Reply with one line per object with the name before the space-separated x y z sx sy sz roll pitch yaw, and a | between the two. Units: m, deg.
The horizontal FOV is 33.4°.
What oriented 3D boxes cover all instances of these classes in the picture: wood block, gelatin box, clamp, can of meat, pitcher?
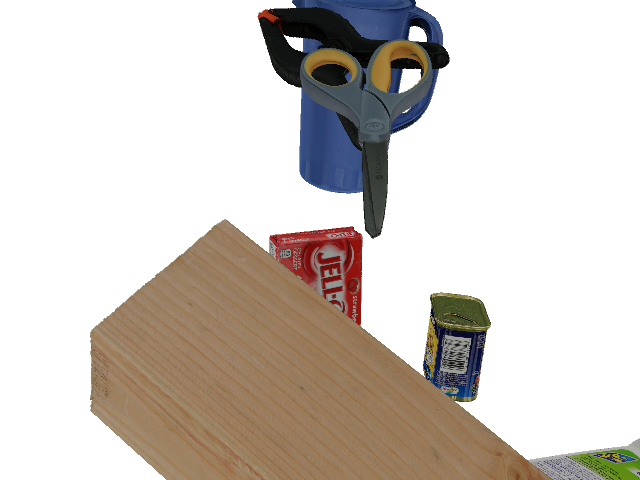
wood block | -0.002 0.099 0.495 0.090 0.206 0.090 -43 -17 -32
gelatin box | -0.004 0.036 0.877 0.073 0.089 0.030 -5 22 -17
clamp | 0.024 -0.161 0.930 0.120 0.172 0.039 -40 -22 -20
can of meat | 0.140 0.111 1.115 0.057 0.084 0.102 7 15 0
pitcher | 0.047 -0.184 1.302 0.144 0.243 0.149 -8 28 -26

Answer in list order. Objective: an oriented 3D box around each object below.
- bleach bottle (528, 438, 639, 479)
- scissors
bleach bottle | 0.160 0.165 0.628 0.250 0.068 0.103 -6 20 -22
scissors | 0.016 -0.072 0.660 0.096 0.016 0.201 10 41 15
